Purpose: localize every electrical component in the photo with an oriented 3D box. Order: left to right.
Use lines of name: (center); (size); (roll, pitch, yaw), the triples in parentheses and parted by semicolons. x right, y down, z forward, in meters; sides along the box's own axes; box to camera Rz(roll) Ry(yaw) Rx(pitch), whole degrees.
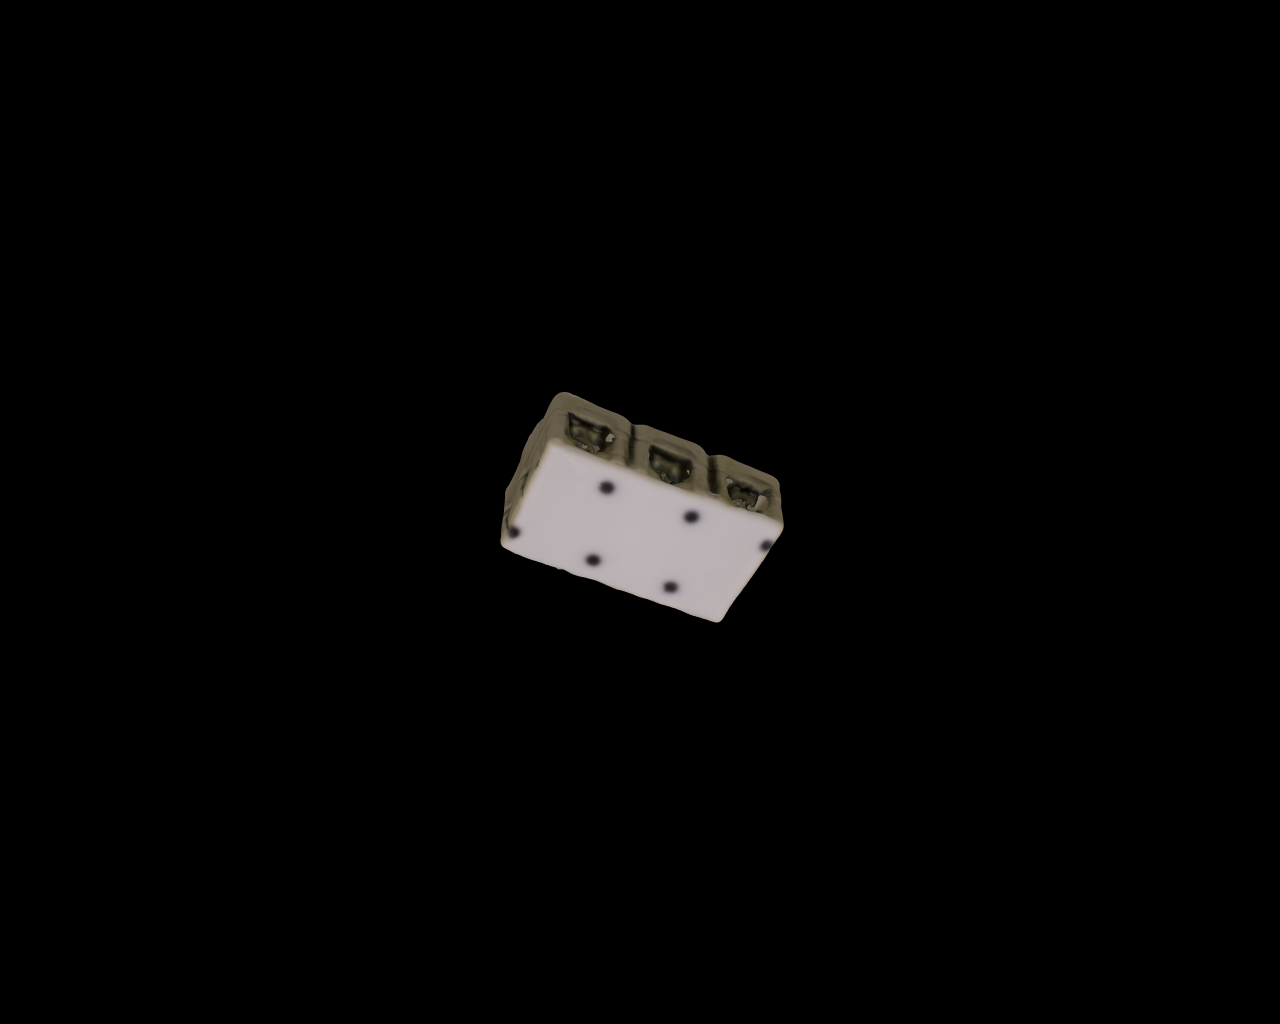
electrical component: (0.001, -0.003, 0.650); (0.150, 0.089, 0.062); (21, 35, -15)
